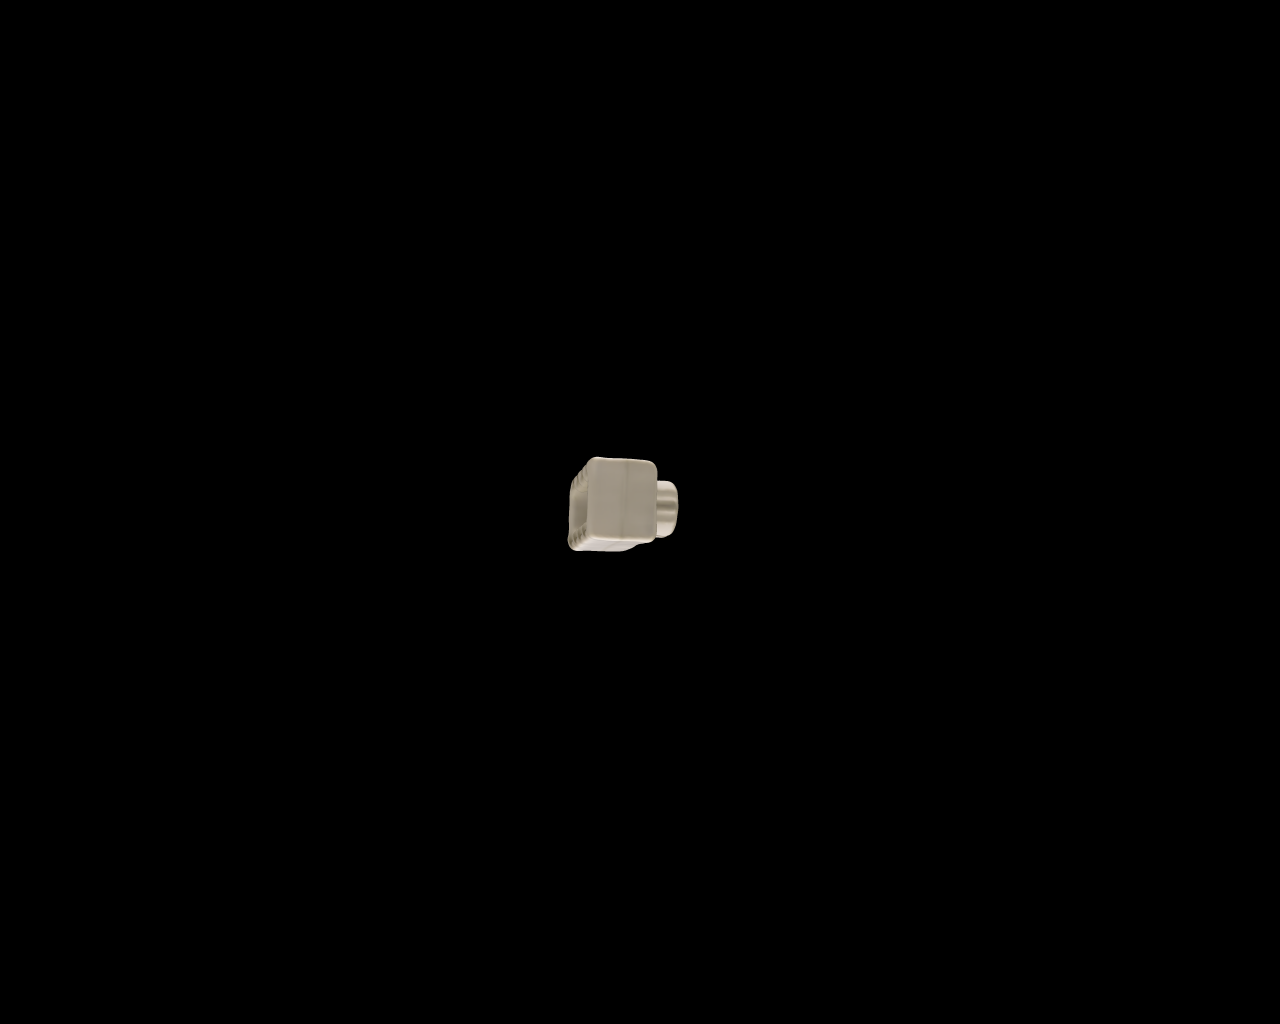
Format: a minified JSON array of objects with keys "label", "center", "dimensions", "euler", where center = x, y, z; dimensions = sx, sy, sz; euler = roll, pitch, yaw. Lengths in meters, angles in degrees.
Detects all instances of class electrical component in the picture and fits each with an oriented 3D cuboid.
[{"label":"electrical component","center":[0.001,-0.003,0.650],"dimensions":[0.076,0.047,0.083],"euler":[1,-7,-11]}]
